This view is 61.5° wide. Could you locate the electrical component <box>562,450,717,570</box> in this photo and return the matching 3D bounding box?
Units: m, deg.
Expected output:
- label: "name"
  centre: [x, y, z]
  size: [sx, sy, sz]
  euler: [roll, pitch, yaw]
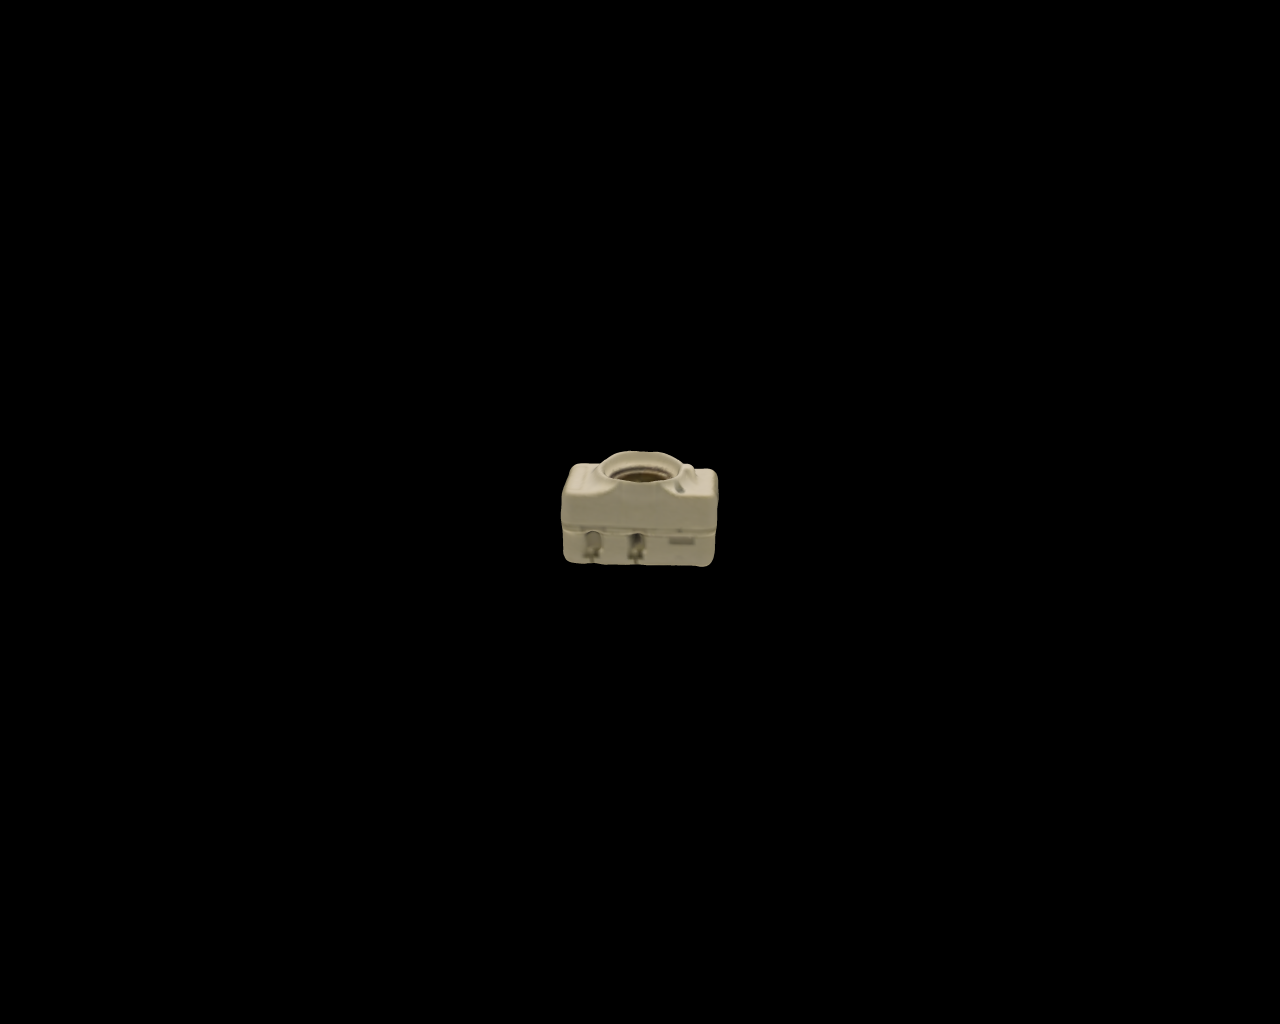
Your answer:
- label: "electrical component"
  centre: [0.001, -0.003, 0.650]
  size: [0.089, 0.055, 0.050]
  euler: [2, 24, 5]
